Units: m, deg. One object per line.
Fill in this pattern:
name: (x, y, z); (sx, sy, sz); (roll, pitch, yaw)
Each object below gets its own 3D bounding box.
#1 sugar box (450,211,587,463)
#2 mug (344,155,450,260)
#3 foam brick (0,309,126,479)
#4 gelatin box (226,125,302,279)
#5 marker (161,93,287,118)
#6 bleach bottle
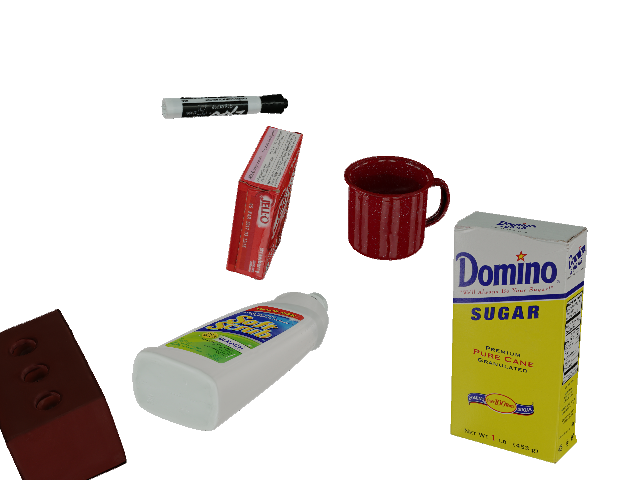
sugar box: (0.148, 0.072, 0.808); (0.093, 0.176, 0.048); (9, 22, 33)
mug: (0.081, -0.035, 1.124); (0.117, 0.081, 0.093); (-11, 32, -18)
foam brick: (-0.143, 0.086, 0.559); (0.053, 0.051, 0.078); (-23, 42, -18)
gelatin box: (-0.038, -0.027, 0.742); (0.030, 0.073, 0.089); (14, 32, 2)
marker: (-0.088, -0.126, 1.003); (0.121, 0.020, 0.020); (-6, 2, -22)
bleach bottle: (-0.072, 0.104, 1.076); (0.103, 0.068, 0.250); (15, 24, 26)
